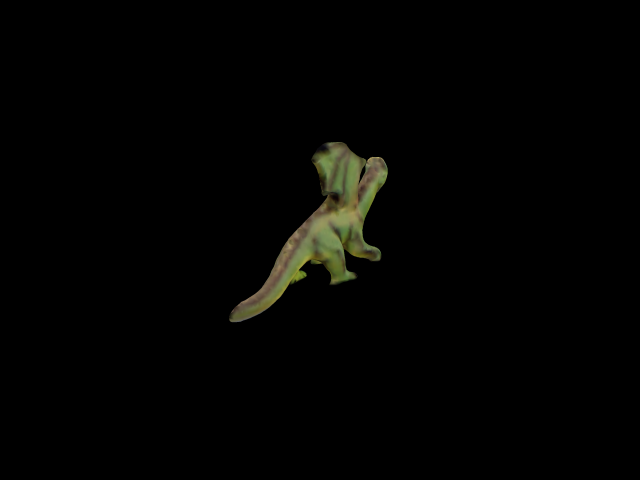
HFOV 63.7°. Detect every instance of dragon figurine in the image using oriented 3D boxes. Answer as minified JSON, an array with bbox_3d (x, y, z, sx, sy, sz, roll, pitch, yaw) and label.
[{"bbox_3d":[0.003,-0.043,0.850,0.123,0.239,0.415,14,26,33],"label":"dragon figurine"}]
